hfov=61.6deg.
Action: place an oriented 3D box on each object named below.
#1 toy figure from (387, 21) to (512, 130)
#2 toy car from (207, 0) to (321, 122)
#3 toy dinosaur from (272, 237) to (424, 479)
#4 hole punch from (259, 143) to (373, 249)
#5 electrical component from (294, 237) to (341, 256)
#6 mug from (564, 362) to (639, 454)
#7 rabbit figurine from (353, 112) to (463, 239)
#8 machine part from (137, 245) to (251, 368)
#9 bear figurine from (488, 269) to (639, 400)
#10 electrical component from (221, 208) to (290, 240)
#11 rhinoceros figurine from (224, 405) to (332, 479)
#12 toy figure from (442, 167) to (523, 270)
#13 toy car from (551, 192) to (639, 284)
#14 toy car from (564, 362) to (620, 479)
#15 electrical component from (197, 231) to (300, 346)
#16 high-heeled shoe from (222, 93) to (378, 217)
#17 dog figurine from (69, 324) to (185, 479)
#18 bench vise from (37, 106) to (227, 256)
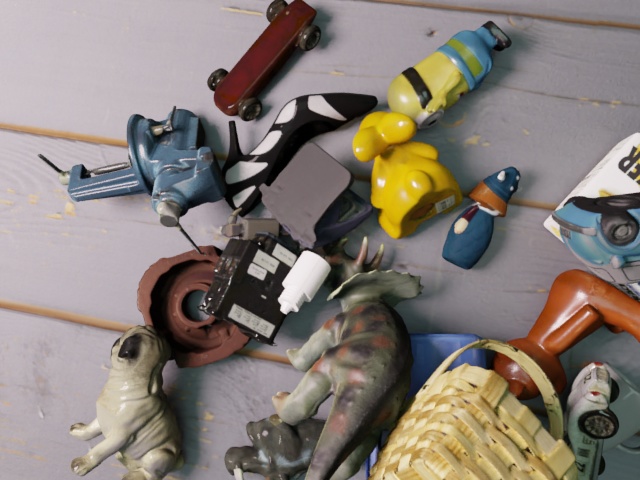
[{"bbox_3d":[0.177,-0.233,0.758,0.180,0.082,0.089,-44,70,6],"label":"toy figure"},{"bbox_3d":[-0.081,-0.268,0.805,0.089,0.053,0.202,42,94,20],"label":"toy car"},{"bbox_3d":[0.049,0.141,0.630,0.131,0.405,0.192,34,111,-16],"label":"toy dinosaur"},{"bbox_3d":[-0.004,-0.052,0.737,0.116,0.092,0.142,-46,55,3],"label":"hole punch"},{"bbox_3d":[-0.002,-0.002,0.763,0.063,0.021,0.094,16,60,43],"label":"electrical component"},{"bbox_3d":[0.375,0.230,0.694,0.109,0.081,0.107,41,105,2],"label":"mug"},{"bbox_3d":[0.098,-0.107,0.732,0.122,0.162,0.173,-30,64,15],"label":"rabbit figurine"},{"bbox_3d":[-0.173,0.095,0.779,0.179,0.056,0.179,0,85,5],"label":"machine part"},{"bbox_3d":[0.312,0.140,0.686,0.132,0.120,0.196,32,91,5],"label":"bear figurine"},{"bbox_3d":[-0.087,-0.007,0.765,0.102,0.045,0.078,-9,105,-31],"label":"electrical component"},{"bbox_3d":[-0.037,0.284,0.741,0.190,0.073,0.112,-7,94,4],"label":"rhinoceros figurine"},{"bbox_3d":[0.222,-0.035,0.741,0.058,0.064,0.154,29,89,23],"label":"toy figure"},{"bbox_3d":[0.367,-0.001,0.643,0.162,0.109,0.102,-8,109,-3],"label":"toy car"},{"bbox_3d":[0.311,0.236,0.630,0.056,0.073,0.201,8,117,27],"label":"toy car"},{"bbox_3d":[-0.082,0.059,0.713,0.058,0.114,0.134,5,63,51],"label":"electrical component"},{"bbox_3d":[-0.029,-0.123,0.775,0.249,0.086,0.145,-11,90,7],"label":"high-heeled shoe"},{"bbox_3d":[-0.226,0.222,0.732,0.121,0.172,0.190,35,93,49],"label":"dog figurine"},{"bbox_3d":[-0.253,-0.090,0.754,0.241,0.128,0.224,-10,60,4],"label":"bench vise"}]
